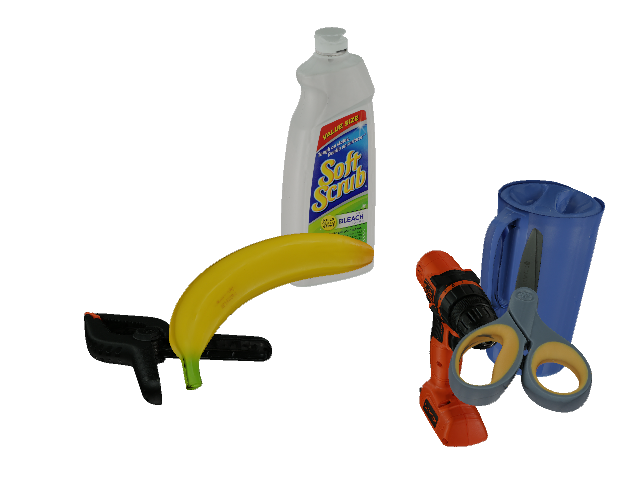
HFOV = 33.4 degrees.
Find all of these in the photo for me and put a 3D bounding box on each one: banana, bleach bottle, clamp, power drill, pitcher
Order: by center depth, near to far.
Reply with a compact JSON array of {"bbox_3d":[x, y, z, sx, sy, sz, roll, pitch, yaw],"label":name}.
[{"bbox_3d":[-0.046,0.036,0.804,0.197,0.069,0.037,-35,-5,-32],"label":"banana"},{"bbox_3d":[0.004,-0.082,1.051,0.102,0.251,0.068,-11,29,-19],"label":"bleach bottle"},{"bbox_3d":[-0.178,0.113,1.094,0.210,0.036,0.164,11,18,31],"label":"clamp"},{"bbox_3d":[0.148,0.123,1.143,0.057,0.188,0.184,-5,23,-9],"label":"power drill"},{"bbox_3d":[0.275,0.053,1.385,0.149,0.243,0.145,6,23,3],"label":"pitcher"}]

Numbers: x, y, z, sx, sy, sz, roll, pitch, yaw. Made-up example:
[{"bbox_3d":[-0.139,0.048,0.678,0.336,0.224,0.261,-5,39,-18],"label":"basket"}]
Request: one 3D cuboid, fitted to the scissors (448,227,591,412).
[{"bbox_3d":[0.152,0.052,0.713,0.096,0.016,0.201,19,37,24],"label":"scissors"}]
